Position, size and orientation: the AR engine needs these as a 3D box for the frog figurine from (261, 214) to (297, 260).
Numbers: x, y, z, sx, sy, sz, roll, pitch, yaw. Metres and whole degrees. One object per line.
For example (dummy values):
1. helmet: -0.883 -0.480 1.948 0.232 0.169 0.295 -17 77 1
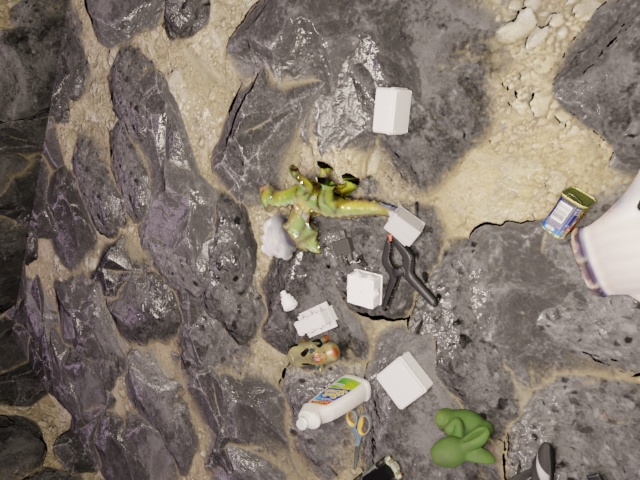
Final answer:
1. frog figurine: -0.129 -0.002 1.548 0.158 0.125 0.136 -25 103 28

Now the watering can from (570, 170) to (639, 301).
1. watering can: 0.585 -0.013 0.968 0.222 0.106 0.345 -19 101 39

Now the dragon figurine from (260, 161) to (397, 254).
1. dragon figurine: 0.004 -0.071 1.417 0.412 0.124 0.238 29 119 15
